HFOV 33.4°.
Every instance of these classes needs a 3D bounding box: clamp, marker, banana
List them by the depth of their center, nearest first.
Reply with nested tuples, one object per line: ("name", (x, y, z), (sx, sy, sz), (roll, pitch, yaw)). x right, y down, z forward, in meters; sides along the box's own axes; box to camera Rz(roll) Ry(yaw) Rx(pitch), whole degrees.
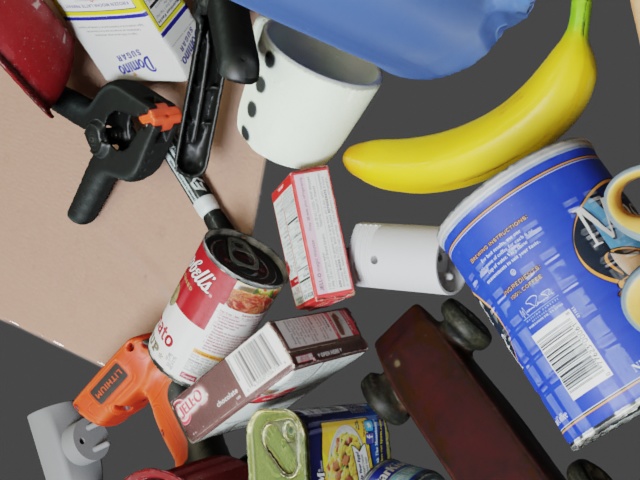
("banana", (0.097, -0.069, 0.663), (0.198, 0.037, 0.069), (-30, 58, 33))
("clamp", (-0.072, -0.156, 0.750), (0.165, 0.036, 0.210), (128, 147, -57))
("marker", (-0.098, -0.045, 0.821), (0.020, 0.020, 0.121), (-45, 67, 30))
("clamp", (-0.171, -0.090, 0.844), (0.172, 0.039, 0.120), (-24, 90, 45))

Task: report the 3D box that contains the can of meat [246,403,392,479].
("can of meat", (0.002, 0.160, 0.709), (0.058, 0.083, 0.102), (-10, 81, 47))

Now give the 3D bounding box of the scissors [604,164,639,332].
("scissors", (0.217, 0.018, 0.473), (0.202, 0.016, 0.096), (20, 107, 35))

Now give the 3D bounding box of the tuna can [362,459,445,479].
("tuna can", (0.051, 0.186, 0.681), (0.034, 0.085, 0.086), (7, 97, 35))

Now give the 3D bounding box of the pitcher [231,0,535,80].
("pitcher", (0.001, -0.176, 0.596), (0.149, 0.242, 0.145), (-26, 74, 30))

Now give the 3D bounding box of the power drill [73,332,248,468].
("power drill", (-0.114, 0.179, 0.826), (0.185, 0.057, 0.188), (-46, 69, 26))

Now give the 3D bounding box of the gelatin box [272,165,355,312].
("gelatin box", (-0.005, 0.001, 0.724), (0.073, 0.030, 0.089), (143, 115, -76))

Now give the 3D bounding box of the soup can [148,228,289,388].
("soup can", (-0.075, 0.051, 0.779), (0.069, 0.068, 0.102), (44, 116, 27))

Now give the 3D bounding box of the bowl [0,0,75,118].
("bowl", (-0.237, -0.171, 0.812), (0.055, 0.162, 0.162), (-40, 66, -4))

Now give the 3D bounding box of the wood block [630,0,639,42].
("wood block", (0.226, -0.062, 0.529), (0.090, 0.090, 0.206), (-16, 84, 37))

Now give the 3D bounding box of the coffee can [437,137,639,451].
("coffee can", (0.144, 0.029, 0.590), (0.103, 0.102, 0.140), (-42, 69, 31))

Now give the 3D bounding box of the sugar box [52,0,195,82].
("sugar box", (-0.160, -0.194, 0.776), (0.093, 0.176, 0.048), (7, 55, 36))

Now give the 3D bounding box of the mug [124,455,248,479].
("mug", (-0.090, 0.203, 0.728), (0.093, 0.081, 0.117), (41, 112, 24))

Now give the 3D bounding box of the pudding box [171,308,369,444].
("pudding box", (-0.035, 0.093, 0.738), (0.114, 0.089, 0.039), (-38, 72, 32))
